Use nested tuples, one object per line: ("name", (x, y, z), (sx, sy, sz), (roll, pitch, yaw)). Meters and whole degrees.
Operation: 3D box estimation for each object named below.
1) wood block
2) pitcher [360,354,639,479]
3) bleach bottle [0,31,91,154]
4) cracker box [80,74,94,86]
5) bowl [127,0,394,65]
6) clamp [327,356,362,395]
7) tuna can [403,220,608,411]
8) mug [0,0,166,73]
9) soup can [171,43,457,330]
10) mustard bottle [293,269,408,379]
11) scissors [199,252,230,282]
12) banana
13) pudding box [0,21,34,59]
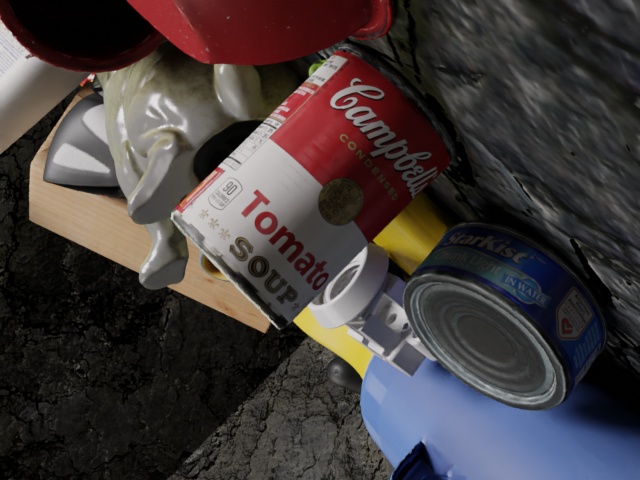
("wood block", (-0.109, -0.024, 0.820), (0.206, 0.090, 0.090), (26, 148, -1))
("pitcher", (0.111, 0.127, 0.530), (0.149, 0.145, 0.243), (48, 177, -37))
("bleach bottle", (-0.252, -0.114, 0.813), (0.103, 0.251, 0.068), (40, 173, 41))
("cracker box", (-0.108, -0.079, 0.961), (0.213, 0.072, 0.164), (47, 175, -32))
("bowl", (-0.050, -0.112, 0.366), (0.162, 0.055, 0.162), (45, 174, 5))
("clamp", (0.125, 0.144, 0.919), (0.210, 0.036, 0.164), (31, -159, 20))
("tuna can", (0.079, 0.034, 0.464), (0.086, 0.033, 0.086), (33, 152, 20))
("mug", (-0.119, -0.146, 0.519), (0.082, 0.093, 0.117), (-135, 33, -62))
("soup can", (-0.003, -0.022, 0.439), (0.068, 0.102, 0.068), (45, 175, 5))
("mustard bottle", (0.067, 0.075, 0.734), (0.096, 0.058, 0.192), (-7, -152, -34))
("scissors", (-0.004, 0.001, 0.681), (0.096, 0.016, 0.202), (32, 148, -27))
("banana", (0.051, -0.002, 0.522), (0.197, 0.037, 0.070), (46, 175, -9))
("pudding box", (-0.171, -0.162, 0.707), (0.039, 0.090, 0.114), (47, 174, -16))
